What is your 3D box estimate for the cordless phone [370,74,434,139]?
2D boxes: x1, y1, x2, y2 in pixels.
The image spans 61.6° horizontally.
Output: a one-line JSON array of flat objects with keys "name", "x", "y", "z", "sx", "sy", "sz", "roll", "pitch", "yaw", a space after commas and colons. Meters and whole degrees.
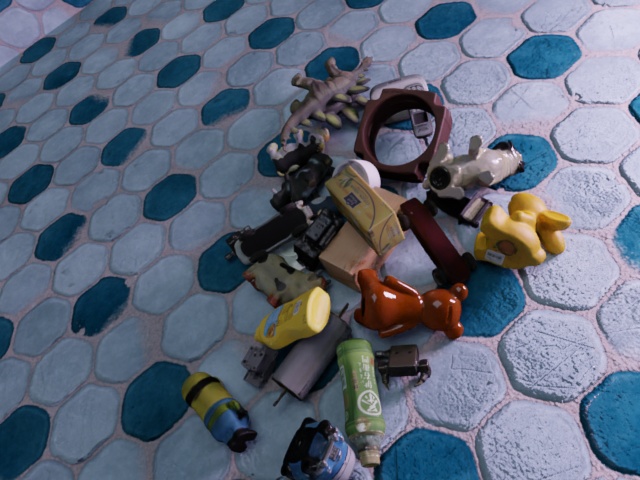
[{"name": "cordless phone", "x": 0.207, "y": -0.313, "z": 1.340, "sx": 0.147, "sy": 0.088, "sz": 0.184, "roll": -13, "pitch": 59, "yaw": 12}]

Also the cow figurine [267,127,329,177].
[{"name": "cow figurine", "x": -0.046, "y": -0.229, "z": 1.385, "sx": 0.167, "sy": 0.068, "sz": 0.098, "roll": -26, "pitch": 51, "yaw": 3}]

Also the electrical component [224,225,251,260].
[{"name": "electrical component", "x": -0.195, "y": 0.008, "z": 1.278, "sx": 0.094, "sy": 0.063, "sz": 0.021, "roll": -38, "pitch": 52, "yaw": -6}]

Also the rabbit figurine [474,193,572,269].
[{"name": "rabbit figurine", "x": 0.398, "y": -0.032, "z": 1.045, "sx": 0.163, "sy": 0.121, "sz": 0.173, "roll": 14, "pitch": 44, "yaw": 26}]

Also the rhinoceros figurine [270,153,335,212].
[{"name": "rhinoceros figurine", "x": -0.042, "y": -0.142, "z": 1.320, "sx": 0.112, "sy": 0.073, "sz": 0.190, "roll": 33, "pitch": 73, "yaw": 35}]

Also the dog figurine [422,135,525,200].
[{"name": "dog figurine", "x": 0.329, "y": -0.146, "z": 1.147, "sx": 0.172, "sy": 0.190, "sz": 0.121, "roll": -7, "pitch": 90, "yaw": 38}]

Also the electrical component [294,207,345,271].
[{"name": "electrical component", "x": -0.002, "y": -0.004, "z": 1.162, "sx": 0.058, "sy": 0.134, "sz": 0.115, "roll": 34, "pitch": 71, "yaw": 9}]

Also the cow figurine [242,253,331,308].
[{"name": "cow figurine", "x": -0.063, "y": 0.094, "z": 1.157, "sx": 0.127, "sy": 0.085, "sz": 0.195, "roll": -48, "pitch": 52, "yaw": -7}]

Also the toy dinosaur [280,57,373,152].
[{"name": "toy dinosaur", "x": 0.015, "y": -0.368, "z": 1.409, "sx": 0.199, "sy": 0.104, "sz": 0.471, "roll": 25, "pitch": 55, "yaw": 31}]

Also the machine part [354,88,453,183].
[{"name": "machine part", "x": 0.194, "y": -0.241, "z": 1.249, "sx": 0.202, "sy": 0.087, "sz": 0.201, "roll": 13, "pitch": 84, "yaw": 29}]

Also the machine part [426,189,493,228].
[{"name": "machine part", "x": 0.297, "y": -0.080, "z": 1.164, "sx": 0.139, "sy": 0.039, "sz": 0.084, "roll": 28, "pitch": 77, "yaw": 32}]

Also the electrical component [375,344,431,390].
[{"name": "electrical component", "x": 0.153, "y": 0.234, "z": 0.995, "sx": 0.102, "sy": 0.045, "sz": 0.078, "roll": -10, "pitch": 25, "yaw": 12}]

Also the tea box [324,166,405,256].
[{"name": "tea box", "x": 0.088, "y": -0.059, "z": 1.077, "sx": 0.068, "sy": 0.098, "sz": 0.170, "roll": -34, "pitch": 52, "yaw": -3}]

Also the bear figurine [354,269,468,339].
[{"name": "bear figurine", "x": 0.173, "y": 0.123, "z": 1.034, "sx": 0.196, "sy": 0.120, "sz": 0.132, "roll": 0, "pitch": 8, "yaw": -8}]

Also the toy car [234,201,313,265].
[{"name": "toy car", "x": -0.104, "y": -0.015, "z": 1.226, "sx": 0.202, "sy": 0.056, "sz": 0.073, "roll": -32, "pitch": 80, "yaw": 9}]

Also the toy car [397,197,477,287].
[{"name": "toy car", "x": 0.231, "y": 0.004, "z": 1.090, "sx": 0.089, "sy": 0.053, "sz": 0.202, "roll": -29, "pitch": 71, "yaw": -13}]

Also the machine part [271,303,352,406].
[{"name": "machine part", "x": -0.015, "y": 0.222, "z": 1.047, "sx": 0.079, "sy": 0.079, "sz": 0.243, "roll": 26, "pitch": 70, "yaw": 34}]

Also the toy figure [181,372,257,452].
[{"name": "toy figure", "x": -0.197, "y": 0.325, "z": 1.038, "sx": 0.082, "sy": 0.089, "sz": 0.180, "roll": -38, "pitch": 49, "yaw": -16}]

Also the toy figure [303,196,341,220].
[{"name": "toy figure", "x": -0.022, "y": -0.064, "z": 1.267, "sx": 0.155, "sy": 0.064, "sz": 0.058, "roll": -14, "pitch": 80, "yaw": 8}]

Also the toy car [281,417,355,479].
[{"name": "toy car", "x": 0.008, "y": 0.368, "z": 0.912, "sx": 0.103, "sy": 0.161, "sz": 0.109, "roll": 34, "pitch": 58, "yaw": -10}]
